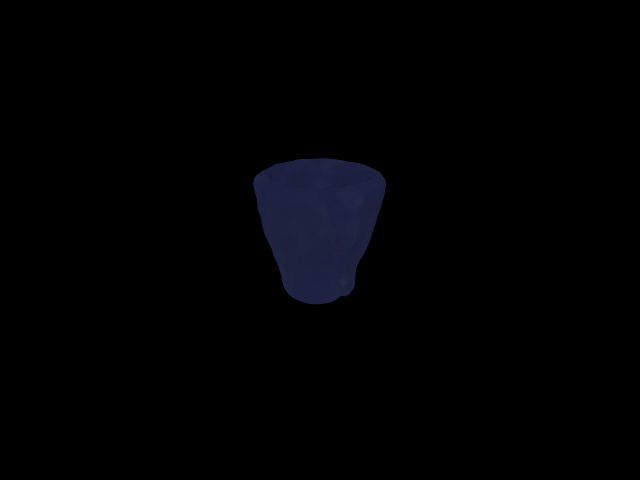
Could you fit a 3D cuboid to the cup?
[{"bbox_3d":[0.004,0.001,0.400,0.092,0.095,0.117,-6,23,-14],"label":"cup"}]
